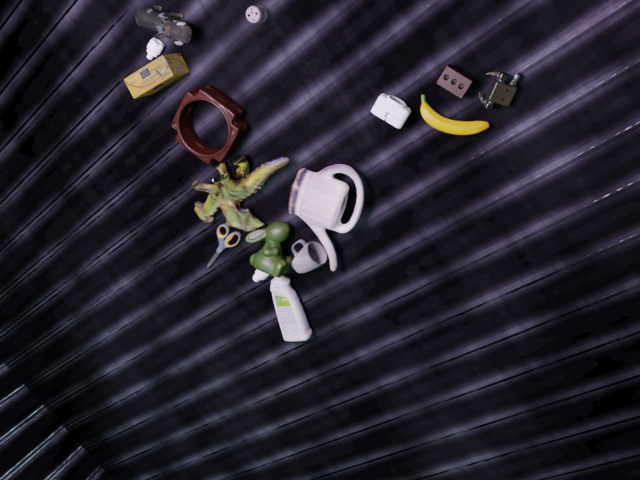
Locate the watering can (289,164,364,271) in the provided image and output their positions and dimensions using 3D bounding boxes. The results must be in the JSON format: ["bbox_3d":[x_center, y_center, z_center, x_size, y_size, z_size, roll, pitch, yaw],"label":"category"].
[{"bbox_3d":[0.005,-0.079,1.560,0.225,0.106,0.341,22,117,11],"label":"watering can"}]

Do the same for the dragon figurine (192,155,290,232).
[{"bbox_3d":[-0.249,-0.134,1.650,0.409,0.125,0.238,-5,128,23],"label":"dragon figurine"}]
